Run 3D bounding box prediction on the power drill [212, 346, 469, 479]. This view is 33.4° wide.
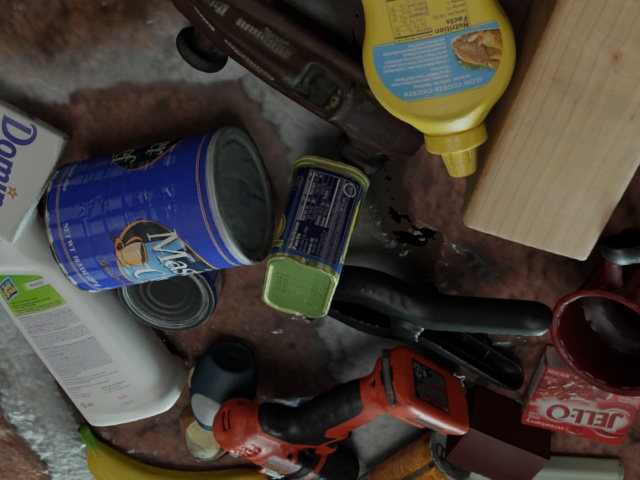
[{"bbox_3d":[0.030,0.161,0.916,0.188,0.057,0.184,-26,144,28],"label":"power drill"}]

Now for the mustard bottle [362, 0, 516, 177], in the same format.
[{"bbox_3d":[0.072,-0.131,0.669,0.096,0.058,0.191,-10,110,12],"label":"mustard bottle"}]

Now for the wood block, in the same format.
[{"bbox_3d":[0.167,-0.099,0.683,0.090,0.090,0.206,16,130,-2],"label":"wood block"}]

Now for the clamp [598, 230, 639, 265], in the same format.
[{"bbox_3d":[0.277,-0.023,0.734,0.171,0.039,0.120,14,110,-31],"label":"clamp"}]

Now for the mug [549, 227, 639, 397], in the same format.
[{"bbox_3d":[0.226,0.044,0.778,0.093,0.081,0.117,10,128,39],"label":"mug"}]

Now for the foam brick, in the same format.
[{"bbox_3d":[0.155,0.173,0.931,0.078,0.051,0.053,23,130,-7],"label":"foam brick"}]

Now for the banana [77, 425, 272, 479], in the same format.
[{"bbox_3d":[-0.148,0.237,1.055,0.198,0.037,0.070,12,130,2],"label":"banana"}]

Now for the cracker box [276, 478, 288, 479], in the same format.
[{"bbox_3d":[0.028,0.324,1.068,0.213,0.072,0.164,26,128,-8],"label":"cracker box"}]

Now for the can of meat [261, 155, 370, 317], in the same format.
[{"bbox_3d":[-0.005,0.001,0.782,0.057,0.084,0.102,16,155,1],"label":"can of meat"}]

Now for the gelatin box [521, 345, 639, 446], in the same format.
[{"bbox_3d":[0.222,0.132,0.897,0.089,0.030,0.073,14,130,1],"label":"gelatin box"}]

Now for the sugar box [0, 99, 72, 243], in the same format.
[{"bbox_3d":[-0.287,-0.079,0.800,0.176,0.048,0.093,28,94,-9],"label":"sugar box"}]

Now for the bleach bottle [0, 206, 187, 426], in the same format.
[{"bbox_3d":[-0.216,0.046,0.902,0.103,0.068,0.250,-16,121,22],"label":"bleach bottle"}]

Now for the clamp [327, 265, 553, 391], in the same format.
[{"bbox_3d":[0.078,0.057,0.834,0.210,0.036,0.165,20,157,4],"label":"clamp"}]

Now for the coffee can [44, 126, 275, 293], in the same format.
[{"bbox_3d":[-0.118,-0.021,0.798,0.140,0.102,0.103,-10,126,20],"label":"coffee can"}]

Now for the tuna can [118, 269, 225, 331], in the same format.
[{"bbox_3d":[-0.124,0.035,0.889,0.086,0.033,0.086,6,129,7],"label":"tuna can"}]
